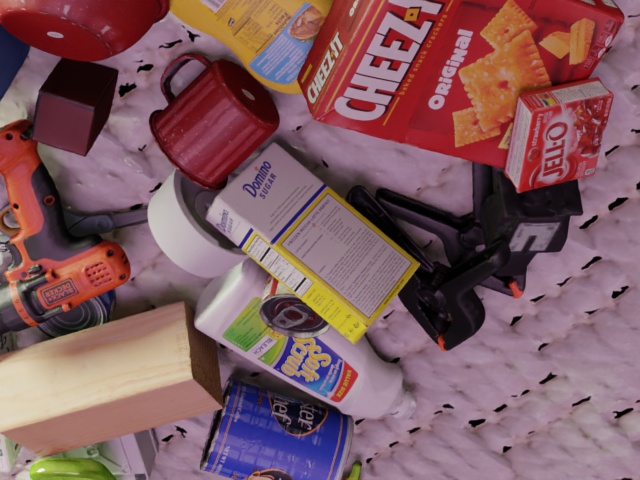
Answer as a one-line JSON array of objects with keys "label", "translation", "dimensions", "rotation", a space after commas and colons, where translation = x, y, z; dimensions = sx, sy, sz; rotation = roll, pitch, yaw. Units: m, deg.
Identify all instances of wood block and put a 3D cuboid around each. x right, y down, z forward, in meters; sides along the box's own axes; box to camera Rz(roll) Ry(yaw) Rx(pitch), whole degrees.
[{"label": "wood block", "translation": [-0.213, 0.144, 1.090], "dimensions": [0.206, 0.090, 0.090], "rotation": [-16, 149, 9]}]

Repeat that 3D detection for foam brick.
[{"label": "foam brick", "translation": [-0.218, -0.121, 0.950], "dimensions": [0.053, 0.078, 0.051], "rotation": [17, 124, -3]}]

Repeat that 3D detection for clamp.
[{"label": "clamp", "translation": [0.118, 0.041, 1.005], "dimensions": [0.165, 0.036, 0.210], "rotation": [20, 149, 35]}, {"label": "clamp", "translation": [0.149, -0.020, 1.003], "dimensions": [0.171, 0.039, 0.120], "rotation": [41, 124, -17]}]

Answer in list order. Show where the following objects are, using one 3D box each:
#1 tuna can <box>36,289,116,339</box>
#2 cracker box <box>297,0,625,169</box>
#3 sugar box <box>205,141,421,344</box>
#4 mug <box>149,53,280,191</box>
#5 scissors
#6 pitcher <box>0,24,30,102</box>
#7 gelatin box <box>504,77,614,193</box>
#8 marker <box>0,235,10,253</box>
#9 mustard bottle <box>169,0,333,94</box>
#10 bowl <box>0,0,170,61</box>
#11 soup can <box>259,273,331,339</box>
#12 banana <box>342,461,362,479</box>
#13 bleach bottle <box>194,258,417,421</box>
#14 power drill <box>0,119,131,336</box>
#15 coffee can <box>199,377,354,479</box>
[{"label": "tuna can", "translation": [-0.257, 0.066, 1.104], "dimensions": [0.086, 0.033, 0.086], "rotation": [3, 124, 4]}, {"label": "cracker box", "translation": [0.113, -0.152, 0.863], "dimensions": [0.213, 0.072, 0.164], "rotation": [11, 127, -25]}, {"label": "sugar box", "translation": [-0.006, 0.001, 0.955], "dimensions": [0.176, 0.093, 0.048], "rotation": [39, 143, 4]}, {"label": "mug", "translation": [-0.096, -0.114, 0.944], "dimensions": [0.082, 0.093, 0.117], "rotation": [-41, 75, 22]}, {"label": "scissors", "translation": [-0.221, 0.002, 1.054], "dimensions": [0.202, 0.016, 0.096], "rotation": [5, 100, 2]}, {"label": "pitcher", "translation": [-0.317, -0.120, 0.861], "dimensions": [0.145, 0.242, 0.149], "rotation": [34, 120, -16]}, {"label": "gelatin box", "translation": [0.195, -0.085, 0.876], "dimensions": [0.073, 0.030, 0.089], "rotation": [-13, 136, -13]}, {"label": "marker", "translation": [-0.309, 0.005, 1.077], "dimensions": [0.121, 0.020, 0.020], "rotation": [7, 124, 2]}, {"label": "mustard bottle", "translation": [-0.033, -0.180, 0.903], "dimensions": [0.191, 0.058, 0.096], "rotation": [37, 120, -18]}, {"label": "bowl", "translation": [-0.206, -0.188, 0.861], "dimensions": [0.162, 0.055, 0.162], "rotation": [13, 167, 3]}, {"label": "soup can", "translation": [-0.015, 0.032, 1.007], "dimensions": [0.068, 0.102, 0.068], "rotation": [7, 142, 5]}, {"label": "banana", "translation": [-0.031, 0.304, 1.240], "dimensions": [0.198, 0.037, 0.069], "rotation": [-18, 102, 15]}, {"label": "bleach bottle", "translation": [0.000, 0.109, 1.090], "dimensions": [0.250, 0.068, 0.103], "rotation": [33, 120, -18]}, {"label": "power drill", "translation": [-0.296, -0.006, 1.013], "dimensions": [0.184, 0.057, 0.187], "rotation": [-23, 107, 4]}, {"label": "coffee can", "translation": [-0.046, 0.216, 1.140], "dimensions": [0.140, 0.102, 0.103], "rotation": [18, 123, -6]}]
